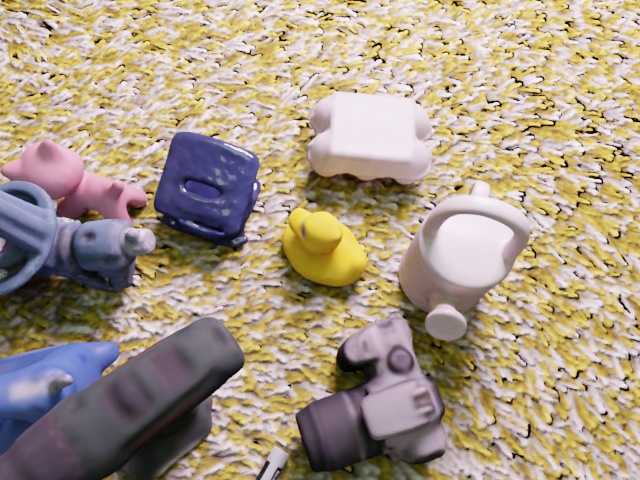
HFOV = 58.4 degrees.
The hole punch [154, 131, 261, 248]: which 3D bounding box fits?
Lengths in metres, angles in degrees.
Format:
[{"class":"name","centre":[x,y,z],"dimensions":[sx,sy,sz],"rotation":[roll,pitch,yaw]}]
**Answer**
[{"class":"hole punch","centre":[-0.124,-0.055,0.645],"dimensions":[0.108,0.091,0.101],"rotation":[17,70,3]}]

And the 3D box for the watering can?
[{"class":"watering can","centre":[0.146,0.016,0.579],"dimensions":[0.101,0.194,0.173],"rotation":[-1,70,-3]}]

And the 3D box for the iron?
[{"class":"iron","centre":[-0.322,0.160,0.526],"dimensions":[0.258,0.141,0.118],"rotation":[-11,70,-7]}]

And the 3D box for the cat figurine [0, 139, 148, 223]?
[{"class":"cat figurine","centre":[-0.268,-0.065,0.626],"dimensions":[0.127,0.118,0.067],"rotation":[16,69,3]}]

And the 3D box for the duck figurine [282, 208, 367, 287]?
[{"class":"duck figurine","centre":[0.006,0.002,0.634],"dimensions":[0.104,0.086,0.077],"rotation":[34,71,9]}]

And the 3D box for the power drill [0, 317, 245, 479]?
[{"class":"power drill","centre":[-0.165,0.163,0.498],"dimensions":[0.230,0.208,0.075],"rotation":[-38,76,-15]}]

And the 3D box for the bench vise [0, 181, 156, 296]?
[{"class":"bench vise","centre":[-0.277,-0.019,0.554],"dimensions":[0.207,0.220,0.121],"rotation":[-16,71,-9]}]

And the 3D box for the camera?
[{"class":"camera","centre":[0.043,0.162,0.568],"dimensions":[0.137,0.101,0.143],"rotation":[-17,71,-9]}]

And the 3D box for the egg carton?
[{"class":"egg carton","centre":[0.060,-0.121,0.692],"dimensions":[0.150,0.069,0.107],"rotation":[4,69,-2]}]
